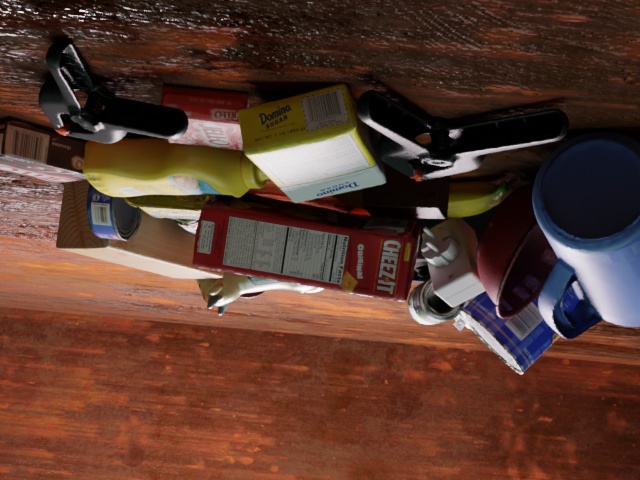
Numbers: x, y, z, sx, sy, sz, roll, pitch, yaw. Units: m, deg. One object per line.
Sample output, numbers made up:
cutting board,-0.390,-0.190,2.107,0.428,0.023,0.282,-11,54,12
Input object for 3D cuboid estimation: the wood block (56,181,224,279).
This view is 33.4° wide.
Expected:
wood block,-0.213,-0.013,1.317,0.090,0.091,0.205,-1,168,35

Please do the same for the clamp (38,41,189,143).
clamp,-0.177,-0.106,0.877,0.120,0.039,0.172,34,165,-14

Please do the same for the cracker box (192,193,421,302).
cracker box,-0.007,0.001,1.098,0.214,0.072,0.164,9,-172,6

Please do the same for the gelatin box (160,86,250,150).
gelatin box,-0.097,-0.103,0.918,0.073,0.030,0.089,6,170,-2

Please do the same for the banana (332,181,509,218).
banana,0.105,-0.049,1.113,0.198,0.037,0.069,0,152,22

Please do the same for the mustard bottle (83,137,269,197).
mustard bottle,-0.126,-0.071,1.036,0.192,0.058,0.096,2,170,21

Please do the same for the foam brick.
foam brick,0.085,-0.051,1.048,0.078,0.053,0.051,3,170,16

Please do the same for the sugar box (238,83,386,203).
sugar box,-0.002,-0.079,0.919,0.093,0.048,0.176,-12,169,9

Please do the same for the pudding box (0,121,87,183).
pudding box,-0.293,-0.087,1.089,0.090,0.039,0.113,-3,166,45

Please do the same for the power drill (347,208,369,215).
power drill,-0.015,-0.015,1.306,0.187,0.057,0.184,3,173,2

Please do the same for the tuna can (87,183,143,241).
tuna can,-0.223,-0.043,1.167,0.034,0.086,0.086,5,170,12

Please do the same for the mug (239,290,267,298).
mug,-0.126,0.032,1.566,0.117,0.093,0.082,40,166,-12

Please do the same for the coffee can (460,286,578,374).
coffee can,0.248,0.071,1.240,0.103,0.140,0.103,46,176,4

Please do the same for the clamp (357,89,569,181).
clamp,0.111,-0.083,0.901,0.164,0.036,0.210,5,172,2

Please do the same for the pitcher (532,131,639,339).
pitcher,0.266,0.000,0.978,0.145,0.149,0.242,-6,162,23

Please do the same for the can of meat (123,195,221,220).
can of meat,-0.153,-0.054,1.152,0.102,0.057,0.084,4,172,6

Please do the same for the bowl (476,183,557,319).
bowl,0.207,-0.002,1.078,0.055,0.162,0.162,34,-177,25
